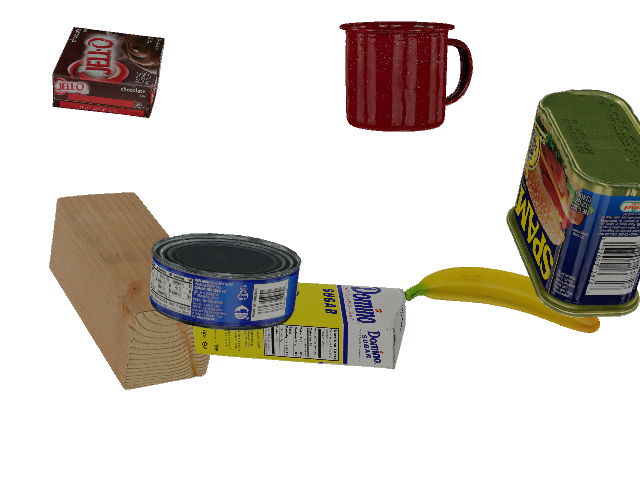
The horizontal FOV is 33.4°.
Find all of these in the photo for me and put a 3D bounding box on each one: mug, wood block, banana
[{"bbox_3d":[0.072,-0.136,0.875,0.117,0.081,0.093,-8,17,-25],"label":"mug"},{"bbox_3d":[-0.189,0.043,1.062,0.090,0.091,0.206,-6,35,-34],"label":"wood block"},{"bbox_3d":[0.189,0.059,1.105,0.198,0.037,0.069,8,40,12],"label":"banana"}]

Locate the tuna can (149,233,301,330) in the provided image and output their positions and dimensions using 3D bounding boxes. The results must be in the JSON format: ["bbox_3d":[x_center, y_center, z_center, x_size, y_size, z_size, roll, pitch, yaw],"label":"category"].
[{"bbox_3d":[-0.055,0.023,0.615,0.086,0.034,0.086,6,14,-2],"label":"tuna can"}]

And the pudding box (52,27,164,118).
[{"bbox_3d":[-0.197,-0.158,0.999,0.090,0.039,0.113,7,31,-6],"label":"pudding box"}]

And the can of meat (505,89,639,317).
[{"bbox_3d":[0.144,-0.023,0.581,0.057,0.084,0.102,0,38,-7],"label":"can of meat"}]

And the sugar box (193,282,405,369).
[{"bbox_3d":[-0.016,0.070,0.941,0.176,0.048,0.093,0,19,10],"label":"sugar box"}]
